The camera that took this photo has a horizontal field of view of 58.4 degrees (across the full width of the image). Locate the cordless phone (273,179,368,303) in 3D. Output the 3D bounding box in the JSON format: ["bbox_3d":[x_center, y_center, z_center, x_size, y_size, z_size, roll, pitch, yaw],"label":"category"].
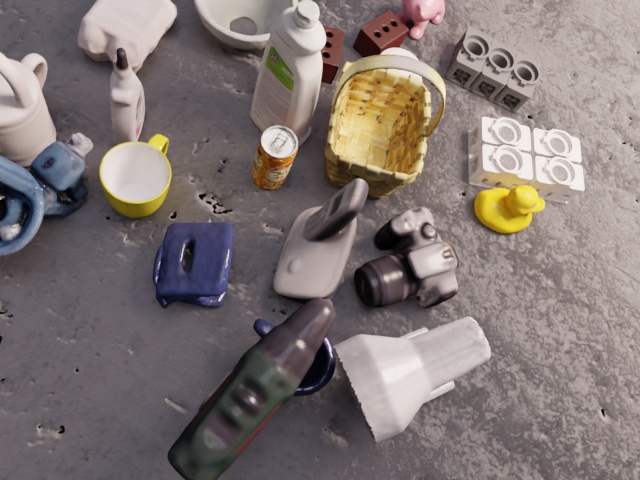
[{"bbox_3d":[0.007,0.003,0.764,0.094,0.185,0.147,19,66,-7],"label":"cordless phone"}]

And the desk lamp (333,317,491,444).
[{"bbox_3d":[0.104,0.162,0.712,0.204,0.213,0.118,-19,75,-21],"label":"desk lamp"}]

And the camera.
[{"bbox_3d":[0.118,0.033,0.828,0.137,0.100,0.143,-16,74,-20],"label":"camera"}]

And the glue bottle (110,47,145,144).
[{"bbox_3d":[-0.264,-0.200,0.777,0.037,0.173,0.078,7,67,-12],"label":"glue bottle"}]

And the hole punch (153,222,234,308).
[{"bbox_3d":[-0.167,0.031,0.758,0.101,0.091,0.108,8,67,-11],"label":"hole punch"}]

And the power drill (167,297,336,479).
[{"bbox_3d":[-0.079,0.175,0.661,0.075,0.208,0.230,39,65,3],"label":"power drill"}]

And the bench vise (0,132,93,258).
[{"bbox_3d":[-0.371,-0.074,0.674,0.121,0.219,0.207,24,65,-4],"label":"bench vise"}]

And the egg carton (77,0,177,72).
[{"bbox_3d":[-0.294,-0.329,0.877,0.107,0.069,0.150,25,65,-4],"label":"egg carton"}]

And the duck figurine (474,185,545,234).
[{"bbox_3d":[0.309,-0.059,0.923,0.105,0.086,0.077,13,66,-9],"label":"duck figurine"}]

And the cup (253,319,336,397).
[{"bbox_3d":[-0.044,0.152,0.742,0.118,0.095,0.092,39,65,2],"label":"cup"}]

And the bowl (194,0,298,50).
[{"bbox_3d":[-0.123,-0.371,0.936,0.168,0.074,0.167,5,68,-13],"label":"bowl"}]

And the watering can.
[{"bbox_3d":[-0.404,-0.172,0.718,0.101,0.194,0.173,8,67,-12],"label":"watering can"}]

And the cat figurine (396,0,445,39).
[{"bbox_3d":[0.188,-0.424,1.016,0.067,0.117,0.128,41,65,4],"label":"cat figurine"}]
